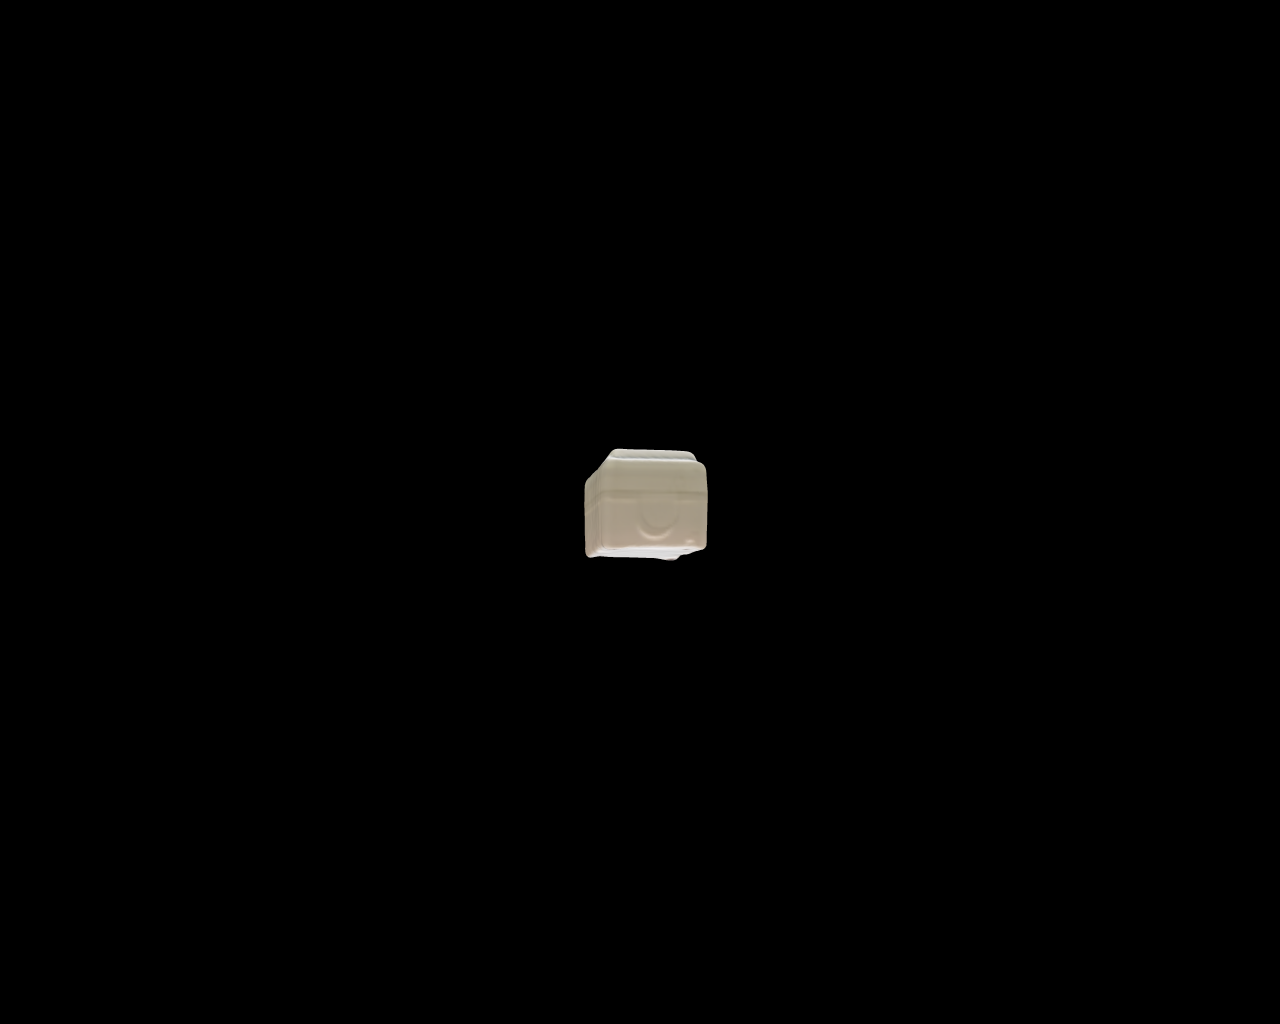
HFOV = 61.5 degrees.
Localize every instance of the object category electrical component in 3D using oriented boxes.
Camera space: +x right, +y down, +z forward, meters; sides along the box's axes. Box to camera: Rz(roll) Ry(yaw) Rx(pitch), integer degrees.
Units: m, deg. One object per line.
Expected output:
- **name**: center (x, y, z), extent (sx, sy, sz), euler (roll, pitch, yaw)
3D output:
- **electrical component**: center (0.001, -0.003, 0.650), extent (0.062, 0.061, 0.096), euler (1, -7, -11)
